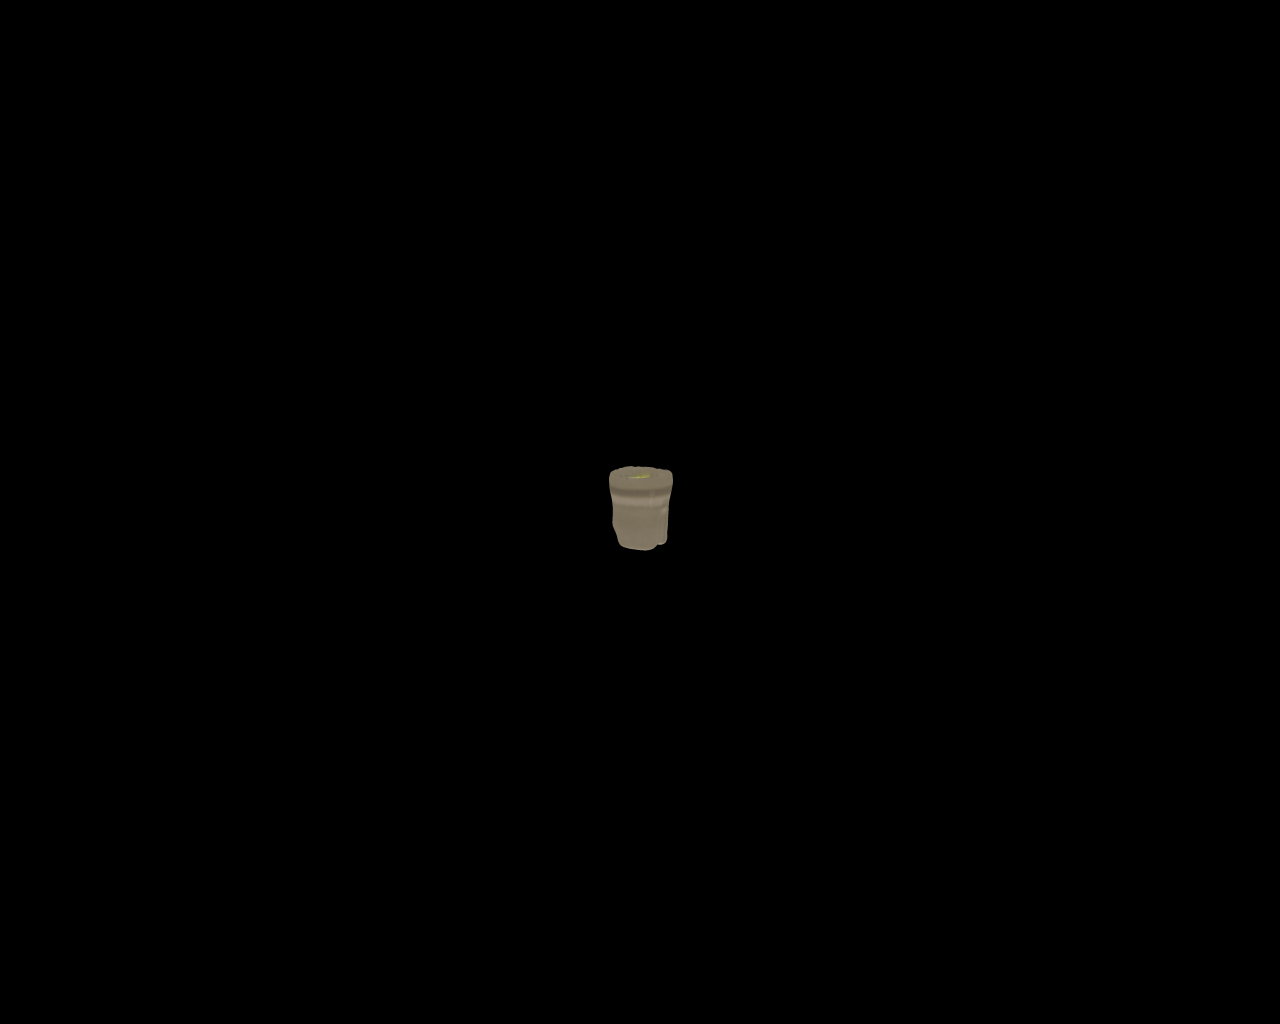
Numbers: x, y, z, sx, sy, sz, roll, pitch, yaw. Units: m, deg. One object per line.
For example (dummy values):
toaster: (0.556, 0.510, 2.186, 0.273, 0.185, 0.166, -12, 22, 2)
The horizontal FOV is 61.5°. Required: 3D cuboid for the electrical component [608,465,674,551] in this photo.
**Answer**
electrical component: (0.001, -0.003, 0.650, 0.040, 0.046, 0.040, 0, 12, 0)
